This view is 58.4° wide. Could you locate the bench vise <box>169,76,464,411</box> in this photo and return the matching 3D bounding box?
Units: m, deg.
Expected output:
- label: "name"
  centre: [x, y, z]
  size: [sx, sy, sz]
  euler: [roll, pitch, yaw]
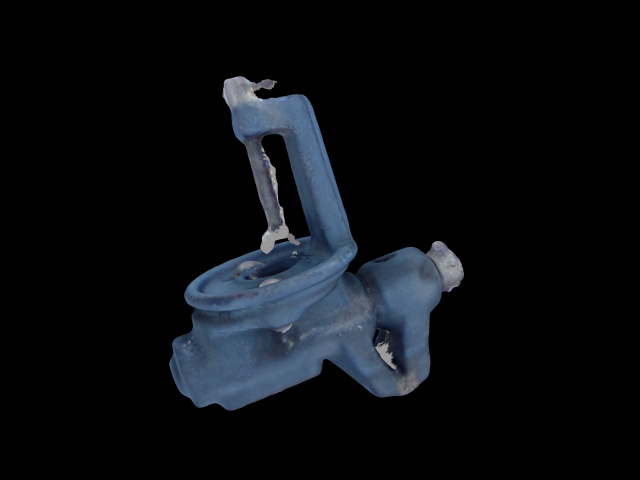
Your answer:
- label: "bench vise"
  centre: [-0.003, 0.000, 0.410]
  size: [0.208, 0.220, 0.121]
  euler: [-5, 9, -35]
